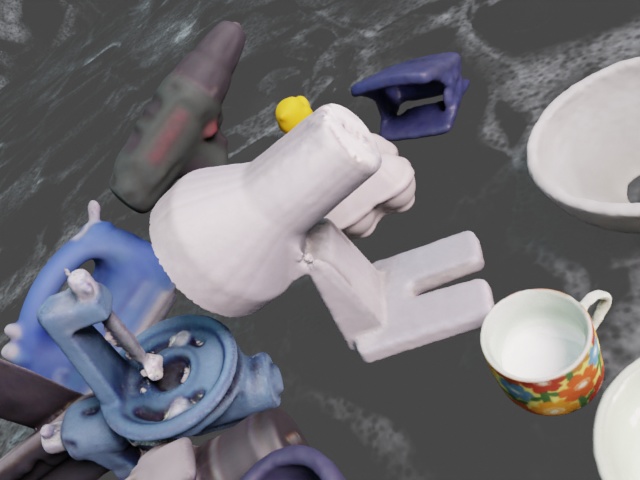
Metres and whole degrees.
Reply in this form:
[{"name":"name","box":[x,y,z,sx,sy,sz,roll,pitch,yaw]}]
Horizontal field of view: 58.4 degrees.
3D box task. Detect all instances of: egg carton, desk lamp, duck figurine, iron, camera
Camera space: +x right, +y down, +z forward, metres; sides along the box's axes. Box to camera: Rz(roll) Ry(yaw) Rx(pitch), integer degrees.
[{"name":"egg carton","box":[0.025,-0.047,0.608,0.150,0.070,0.107,-35,38,6]},{"name":"desk lamp","box":[0.004,0.002,0.460,0.203,0.214,0.118,-22,41,21]},{"name":"duck figurine","box":[-0.024,-0.137,0.723,0.077,0.086,0.104,-16,44,28]},{"name":"iron","box":[-0.284,0.085,0.672,0.118,0.142,0.258,5,56,42]},{"name":"camera","box":[-0.074,0.195,0.426,0.137,0.101,0.143,-36,38,5]}]

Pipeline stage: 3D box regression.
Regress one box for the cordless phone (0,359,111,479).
[{"name":"cordless phone","box":[-0.306,0.184,0.558,0.147,0.186,0.094,-40,38,-1]}]

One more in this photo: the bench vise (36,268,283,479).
[{"name":"bench vise","box":[-0.164,0.125,0.471,0.207,0.220,0.121,-40,38,0]}]

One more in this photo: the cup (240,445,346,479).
[{"name":"cup","box":[-0.007,0.205,0.367,0.091,0.095,0.118,-1,53,39]}]

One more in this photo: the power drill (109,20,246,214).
[{"name":"power drill","box":[-0.118,-0.101,0.665,0.230,0.209,0.075,-50,39,-13]}]

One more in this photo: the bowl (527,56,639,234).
[{"name":"bowl","box":[0.250,-0.062,0.435,0.167,0.075,0.167,-22,42,21]}]

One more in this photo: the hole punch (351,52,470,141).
[{"name":"hole punch","box":[0.102,-0.178,0.655,0.108,0.091,0.101,-1,52,39]}]
